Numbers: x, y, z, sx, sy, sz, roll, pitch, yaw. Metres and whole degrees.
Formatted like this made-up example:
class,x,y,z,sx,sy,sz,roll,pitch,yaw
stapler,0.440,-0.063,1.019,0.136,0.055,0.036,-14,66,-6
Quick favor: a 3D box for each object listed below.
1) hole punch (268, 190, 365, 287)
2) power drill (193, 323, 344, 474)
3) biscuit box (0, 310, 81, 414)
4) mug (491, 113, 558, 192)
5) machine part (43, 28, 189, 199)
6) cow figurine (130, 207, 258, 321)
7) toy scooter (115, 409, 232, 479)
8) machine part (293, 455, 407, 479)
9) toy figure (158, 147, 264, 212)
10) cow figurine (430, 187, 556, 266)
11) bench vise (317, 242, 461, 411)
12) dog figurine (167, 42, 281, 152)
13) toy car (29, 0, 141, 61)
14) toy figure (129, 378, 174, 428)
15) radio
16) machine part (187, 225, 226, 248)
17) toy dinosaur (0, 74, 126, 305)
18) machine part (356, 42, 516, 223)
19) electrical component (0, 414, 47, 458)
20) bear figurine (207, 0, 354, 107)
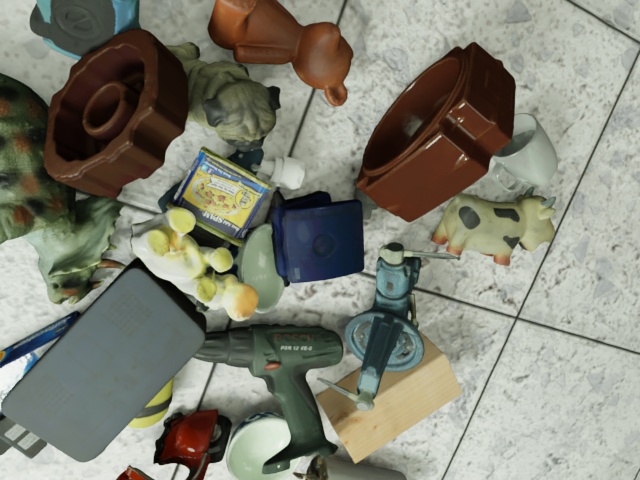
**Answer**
class,x,y,z,sx,sy,sz,roll,pitch,yaw
hole punch,-0.002,-0.002,0.741,0.116,0.092,0.142,-20,117,-37
power drill,-0.067,0.223,0.778,0.232,0.086,0.207,-5,66,-25
biscuit box,-0.395,0.173,0.703,0.203,0.063,0.059,-29,112,-8
mug,0.317,-0.121,0.831,0.107,0.081,0.109,33,83,-33
machine part,-0.215,-0.133,0.569,0.179,0.180,0.056,-54,145,3
cow figurine,-0.153,0.038,0.644,0.167,0.098,0.068,50,56,-27
toy scooter,-0.209,0.318,0.767,0.135,0.184,0.075,14,134,0
machine part,0.064,0.420,0.917,0.243,0.079,0.079,20,99,-22
toy figure,-0.139,-0.075,0.711,0.154,0.058,0.064,-32,90,-4
cow figurine,0.287,-0.028,0.852,0.195,0.086,0.127,10,109,-19
bench vise,0.094,0.127,0.767,0.129,0.241,0.223,19,131,9
dog figurine,-0.143,-0.167,0.612,0.172,0.191,0.121,0,106,-16
toy car,-0.250,-0.275,0.588,0.109,0.161,0.103,12,58,-17
toy figure,-0.235,0.177,0.747,0.089,0.082,0.180,20,97,-20
radio,-0.253,0.146,0.658,0.131,0.073,0.229,44,89,-13
machine part,-0.185,0.026,0.708,0.084,0.039,0.139,24,127,-34
toy dinosaur,-0.356,-0.097,0.611,0.192,0.131,0.404,-24,105,-29
machine part,0.144,-0.138,0.689,0.087,0.201,0.201,34,49,-17
electrical component,-0.406,0.255,0.734,0.119,0.048,0.074,-37,113,-6
bear figurine,-0.033,-0.255,0.655,0.196,0.132,0.120,19,67,-15
